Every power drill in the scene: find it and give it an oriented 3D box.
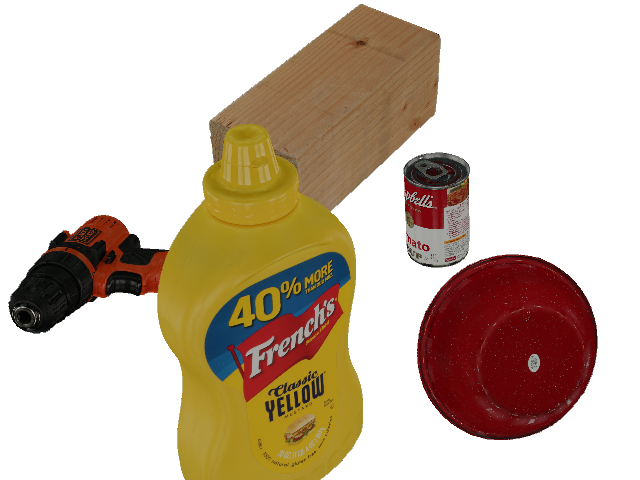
[{"bbox_3d":[-0.138,0.038,0.866,0.187,0.057,0.184,12,23,6],"label":"power drill"}]

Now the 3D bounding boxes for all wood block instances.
[{"bbox_3d":[0.009,-0.106,0.910,0.091,0.090,0.205,28,52,26],"label":"wood block"}]

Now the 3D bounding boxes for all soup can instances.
[{"bbox_3d":[0.122,-0.031,1.115,0.068,0.102,0.068,-4,35,2],"label":"soup can"}]

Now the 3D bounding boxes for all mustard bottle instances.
[{"bbox_3d":[-0.027,0.034,0.494,0.096,0.192,0.058,-23,39,-27],"label":"mustard bottle"}]

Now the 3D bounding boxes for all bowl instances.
[{"bbox_3d":[0.165,0.095,0.882,0.162,0.162,0.055,0,7,-11],"label":"bowl"}]
